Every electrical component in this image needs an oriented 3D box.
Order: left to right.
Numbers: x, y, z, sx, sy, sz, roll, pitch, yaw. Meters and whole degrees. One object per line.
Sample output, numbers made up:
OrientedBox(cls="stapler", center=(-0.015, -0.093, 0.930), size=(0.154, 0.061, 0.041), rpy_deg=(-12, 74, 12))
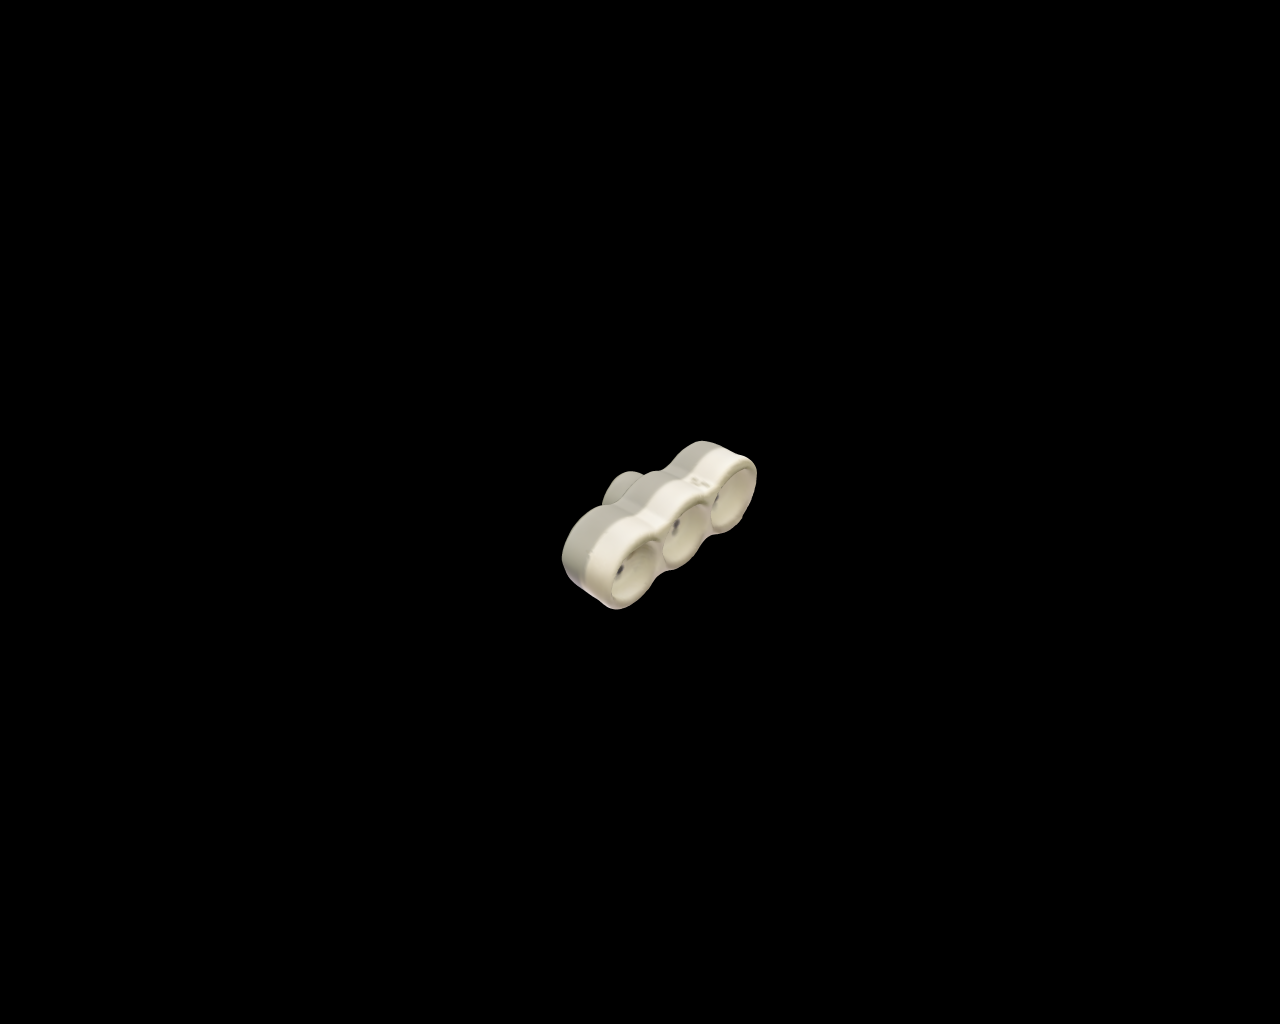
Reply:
OrientedBox(cls="electrical component", center=(0.001, -0.003, 0.650), size=(0.074, 0.052, 0.138), rpy_deg=(31, 49, 31))
